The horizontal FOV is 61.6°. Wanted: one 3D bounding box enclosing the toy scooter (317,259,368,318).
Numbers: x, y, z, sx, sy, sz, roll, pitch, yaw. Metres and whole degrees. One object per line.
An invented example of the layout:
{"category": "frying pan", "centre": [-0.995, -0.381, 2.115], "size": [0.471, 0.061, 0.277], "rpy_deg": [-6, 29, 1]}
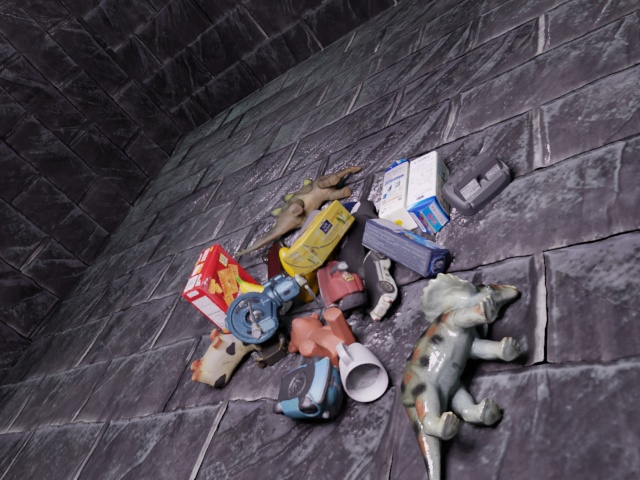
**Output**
{"category": "toy scooter", "centre": [0.041, 0.094, 1.150], "size": [0.075, 0.135, 0.184], "rpy_deg": [-12, -15, -16]}

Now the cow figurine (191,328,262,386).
{"category": "cow figurine", "centre": [-0.215, 0.272, 1.314], "size": [0.195, 0.127, 0.086], "rpy_deg": [-57, 27, 2]}

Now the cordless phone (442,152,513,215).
{"category": "cordless phone", "centre": [0.337, -0.140, 1.236], "size": [0.146, 0.088, 0.184], "rpy_deg": [-42, 16, 2]}

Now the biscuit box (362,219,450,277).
{"category": "biscuit box", "centre": [0.179, 0.014, 1.147], "size": [0.203, 0.059, 0.062], "rpy_deg": [32, 118, 47]}

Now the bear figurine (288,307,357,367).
{"category": "bear figurine", "centre": [-0.012, 0.197, 1.132], "size": [0.120, 0.131, 0.196], "rpy_deg": [-48, 34, -14]}

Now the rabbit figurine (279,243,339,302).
{"category": "rabbit figurine", "centre": [-0.019, 0.066, 1.331], "size": [0.122, 0.162, 0.173], "rpy_deg": [13, 77, 44]}

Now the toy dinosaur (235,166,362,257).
{"category": "toy dinosaur", "centre": [-0.063, -0.090, 1.641], "size": [0.471, 0.105, 0.199], "rpy_deg": [-38, 19, -11]}

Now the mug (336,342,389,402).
{"category": "mug", "centre": [0.067, 0.234, 1.007], "size": [0.081, 0.109, 0.107], "rpy_deg": [-47, 15, 5]}

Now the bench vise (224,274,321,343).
{"category": "bench vise", "centre": [-0.117, 0.158, 1.199], "size": [0.224, 0.128, 0.241], "rpy_deg": [-22, 10, -1]}

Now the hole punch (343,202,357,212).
{"category": "hole punch", "centre": [0.048, -0.052, 1.428], "size": [0.116, 0.092, 0.142], "rpy_deg": [-57, 12, -31]}

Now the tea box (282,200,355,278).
{"category": "tea box", "centre": [-0.003, -0.004, 1.233], "size": [0.098, 0.068, 0.170], "rpy_deg": [-35, 14, 48]}

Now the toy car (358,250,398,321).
{"category": "toy car", "centre": [0.126, 0.091, 1.166], "size": [0.073, 0.056, 0.202], "rpy_deg": [-60, 18, 29]}

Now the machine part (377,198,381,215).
{"category": "machine part", "centre": [0.143, -0.045, 1.373], "size": [0.084, 0.039, 0.139], "rpy_deg": [-10, 44, 59]}

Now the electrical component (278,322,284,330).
{"category": "electrical component", "centre": [-0.125, 0.189, 1.353], "size": [0.021, 0.094, 0.063], "rpy_deg": [-46, -10, 0]}

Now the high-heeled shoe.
{"category": "high-heeled shoe", "centre": [0.070, 0.014, 1.315], "size": [0.248, 0.086, 0.145], "rpy_deg": [-60, 21, 0]}

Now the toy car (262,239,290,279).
{"category": "toy car", "centre": [-0.119, 0.079, 1.517], "size": [0.089, 0.053, 0.202], "rpy_deg": [-43, 29, 22]}

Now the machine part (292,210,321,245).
{"category": "machine part", "centre": [-0.028, 0.001, 1.484], "size": [0.079, 0.079, 0.243], "rpy_deg": [-11, 41, 45]}

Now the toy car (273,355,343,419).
{"category": "toy car", "centre": [-0.011, 0.294, 1.014], "size": [0.161, 0.103, 0.109], "rpy_deg": [-35, 28, 41]}

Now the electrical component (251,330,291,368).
{"category": "electrical component", "centre": [-0.110, 0.254, 1.260], "size": [0.102, 0.045, 0.078], "rpy_deg": [-31, 30, 11]}

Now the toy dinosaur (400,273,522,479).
{"category": "toy dinosaur", "centre": [0.198, 0.207, 0.866], "size": [0.405, 0.131, 0.192], "rpy_deg": [-57, 19, -18]}
